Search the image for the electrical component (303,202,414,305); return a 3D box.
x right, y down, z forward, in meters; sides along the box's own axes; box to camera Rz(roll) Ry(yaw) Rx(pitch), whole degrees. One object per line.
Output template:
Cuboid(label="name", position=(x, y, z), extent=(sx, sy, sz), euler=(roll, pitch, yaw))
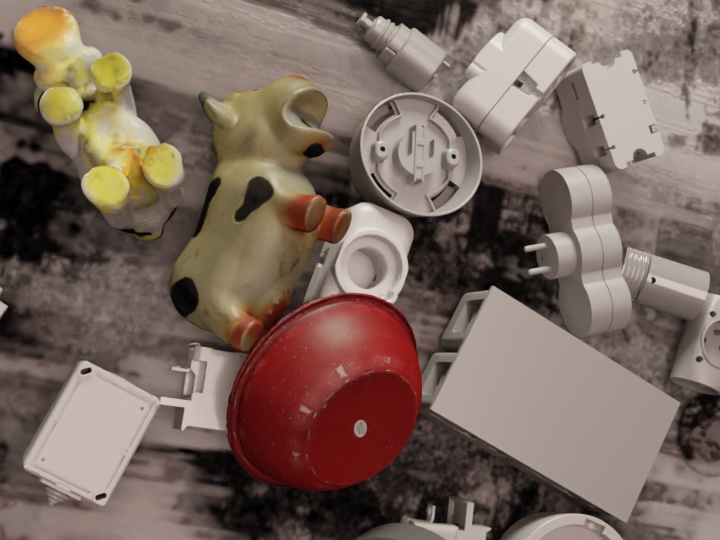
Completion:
Cuboid(label="electrical component", position=(0.000, 0.000, 0.814), extent=(0.054, 0.059, 0.095), euler=(22, 80, -15))

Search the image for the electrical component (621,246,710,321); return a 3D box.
Cuboid(label="electrical component", position=(0.244, 0.010, 0.898), extent=(0.081, 0.043, 0.043), euler=(18, 80, 2))

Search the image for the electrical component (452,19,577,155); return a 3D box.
Cuboid(label="electrical component", position=(0.118, -0.148, 0.856), extent=(0.059, 0.053, 0.095), euler=(39, 87, 7))

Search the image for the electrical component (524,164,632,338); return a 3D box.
Cuboid(label="electrical component", position=(0.168, -0.013, 0.873), extent=(0.074, 0.052, 0.138), euler=(-10, 89, -18))

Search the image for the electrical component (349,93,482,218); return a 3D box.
Cuboid(label="electrical component", position=(0.041, -0.087, 0.831), extent=(0.099, 0.064, 0.099), euler=(1, 85, -18))

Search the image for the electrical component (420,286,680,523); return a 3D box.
Cuboid(label="electrical component", position=(0.144, 0.106, 0.852), extent=(0.186, 0.060, 0.105), euler=(31, 77, -13))

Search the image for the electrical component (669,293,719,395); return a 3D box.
Cuboid(label="electrical component", position=(0.311, 0.069, 0.917), extent=(0.079, 0.044, 0.077), euler=(23, 79, -15))

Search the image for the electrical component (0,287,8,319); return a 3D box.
Cuboid(label="electrical component", position=(-0.281, 0.045, 0.718), extent=(0.061, 0.062, 0.096), euler=(28, 78, -14))

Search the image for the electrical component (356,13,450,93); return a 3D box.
Cuboid(label="electrical component", position=(0.031, -0.174, 0.847), extent=(0.078, 0.040, 0.040), euler=(36, 76, -12))

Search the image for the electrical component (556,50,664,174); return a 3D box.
Cuboid(label="electrical component", position=(0.204, -0.127, 0.891), extent=(0.050, 0.056, 0.089), euler=(-20, 92, -18))

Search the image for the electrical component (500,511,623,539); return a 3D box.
Cuboid(label="electrical component", position=(0.153, 0.242, 0.844), extent=(0.108, 0.060, 0.108), euler=(1, 85, -18))

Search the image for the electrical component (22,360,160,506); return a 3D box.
Cuboid(label="electrical component", position=(-0.190, 0.117, 0.742), extent=(0.062, 0.061, 0.096), euler=(30, 77, -14))

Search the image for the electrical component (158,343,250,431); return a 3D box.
Cuboid(label="electrical component", position=(-0.106, 0.087, 0.782), extent=(0.081, 0.042, 0.063), euler=(11, 81, -17))

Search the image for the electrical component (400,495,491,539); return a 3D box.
Cuboid(label="electrical component", position=(0.062, 0.216, 0.827), extent=(0.064, 0.042, 0.081), euler=(8, 83, -14))
